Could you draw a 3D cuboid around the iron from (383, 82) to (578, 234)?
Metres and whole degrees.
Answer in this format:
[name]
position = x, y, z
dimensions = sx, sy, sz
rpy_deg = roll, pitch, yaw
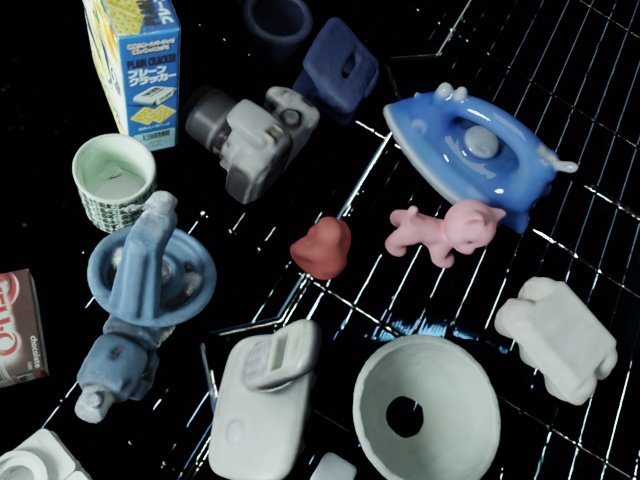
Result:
[iron]
position = 0.206, -0.132, 0.758
dimensions = 0.258, 0.141, 0.119
rpy_deg = 38, 63, 2

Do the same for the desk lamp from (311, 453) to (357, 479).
[desk lamp]
position = 0.017, 0.290, 0.489
dimensions = 0.118, 0.213, 0.203
rpy_deg = 32, 63, 0

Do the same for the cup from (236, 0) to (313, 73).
[cup]
position = -0.073, -0.279, 0.767
dimensions = 0.118, 0.095, 0.092
rpy_deg = 38, 63, 3

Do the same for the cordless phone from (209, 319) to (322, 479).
[cordless phone]
position = -0.046, 0.153, 0.544
dimensions = 0.094, 0.185, 0.147
rpy_deg = 11, 65, -10

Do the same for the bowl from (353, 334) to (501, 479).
[bowl]
position = 0.108, 0.193, 0.632
dimensions = 0.168, 0.074, 0.167
rpy_deg = 6, 67, -13

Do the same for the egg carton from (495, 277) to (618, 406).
[egg carton]
position = 0.295, 0.123, 0.716
dimensions = 0.107, 0.069, 0.150
rpy_deg = -36, 81, -25

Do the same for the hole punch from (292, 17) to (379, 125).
[hole punch]
position = 0.029, -0.230, 0.777
dimensions = 0.101, 0.091, 0.109
rpy_deg = 28, 63, -3

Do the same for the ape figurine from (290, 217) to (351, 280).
[ape figurine]
position = 0.006, 0.002, 0.673
dimensions = 0.078, 0.092, 0.076
rpy_deg = -8, 70, -18

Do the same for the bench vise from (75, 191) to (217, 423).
[bench vise]
position = -0.158, 0.060, 0.533
dimensions = 0.122, 0.219, 0.207
rpy_deg = 5, 67, -13

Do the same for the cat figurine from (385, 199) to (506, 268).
[cat figurine]
position = 0.159, -0.018, 0.710
dimensions = 0.128, 0.117, 0.067
rpy_deg = 12, 65, -10

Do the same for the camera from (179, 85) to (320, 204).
[camera]
position = -0.090, -0.143, 0.702
dimensions = 0.137, 0.100, 0.143
rpy_deg = 37, 63, 2
